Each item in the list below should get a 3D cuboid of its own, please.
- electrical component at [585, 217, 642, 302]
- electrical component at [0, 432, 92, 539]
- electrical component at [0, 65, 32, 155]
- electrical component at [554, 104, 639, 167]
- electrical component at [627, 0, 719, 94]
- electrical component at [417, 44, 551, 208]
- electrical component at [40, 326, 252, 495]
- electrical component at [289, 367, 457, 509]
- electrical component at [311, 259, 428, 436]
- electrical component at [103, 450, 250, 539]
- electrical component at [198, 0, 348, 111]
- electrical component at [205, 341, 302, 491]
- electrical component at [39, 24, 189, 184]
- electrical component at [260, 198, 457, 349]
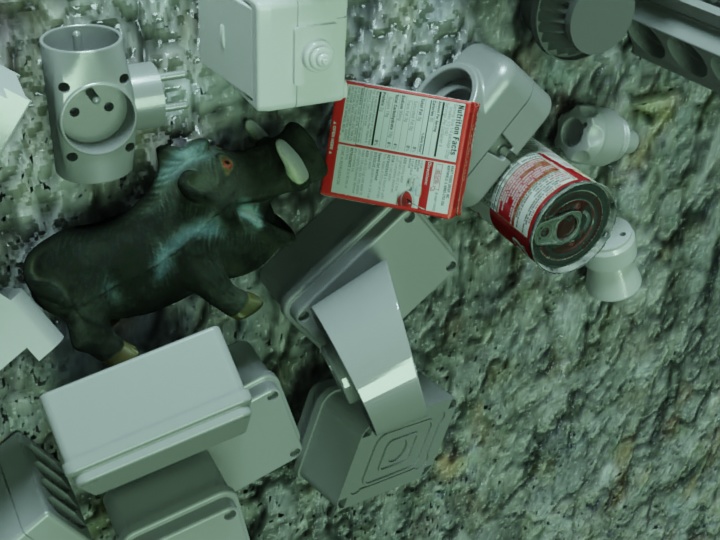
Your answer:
[{"bbox_3d":[0.199,-0.009,0.855,0.045,0.045,0.055,-30,130,-12],"label":"electrical component"},{"bbox_3d":[-0.223,0.161,0.683,0.076,0.083,0.047,-40,132,-3],"label":"electrical component"},{"bbox_3d":[-0.227,-0.055,0.543,0.063,0.078,0.121,27,103,-34],"label":"electrical component"},{"bbox_3d":[0.177,-0.097,0.785,0.062,0.043,0.043,3,118,-35],"label":"electrical component"},{"bbox_3d":[0.242,-0.163,0.729,0.063,0.121,0.078,-43,132,-3],"label":"electrical component"},{"bbox_3d":[0.071,-0.098,0.713,0.059,0.053,0.095,32,100,-41],"label":"electrical component"},{"bbox_3d":[-0.124,0.085,0.640,0.109,0.056,0.108,-22,169,-13],"label":"electrical component"},{"bbox_3d":[0.009,0.118,0.795,0.113,0.057,0.078,-9,125,-48],"label":"electrical component"},{"bbox_3d":[0.012,0.050,0.669,0.064,0.099,0.099,-27,130,-6],"label":"electrical component"},{"bbox_3d":[-0.113,0.185,0.704,0.078,0.057,0.113,-22,129,-17],"label":"electrical component"},{"bbox_3d":[-0.047,-0.129,0.591,0.061,0.096,0.061,-13,125,-24],"label":"electrical component"},{"bbox_3d":[-0.105,0.112,0.741,0.113,0.057,0.078,-27,130,-14],"label":"electrical component"},{"bbox_3d":[-0.133,-0.094,0.596,0.079,0.044,0.077,-14,126,-24],"label":"electrical component"},{"bbox_3d":[0.000,0.000,0.731,0.113,0.057,0.078,-43,132,0],"label":"electrical component"}]
